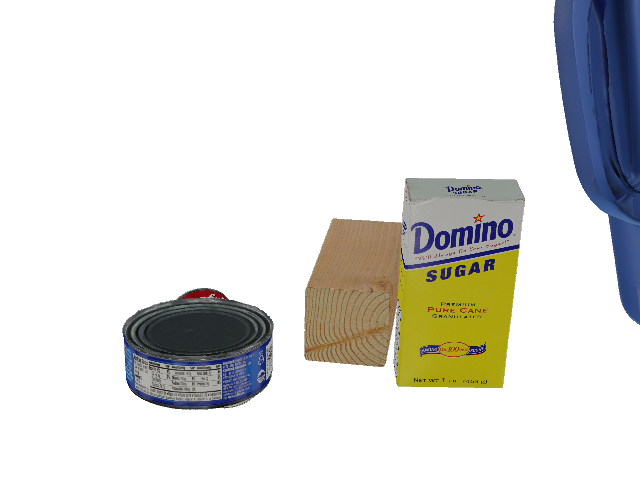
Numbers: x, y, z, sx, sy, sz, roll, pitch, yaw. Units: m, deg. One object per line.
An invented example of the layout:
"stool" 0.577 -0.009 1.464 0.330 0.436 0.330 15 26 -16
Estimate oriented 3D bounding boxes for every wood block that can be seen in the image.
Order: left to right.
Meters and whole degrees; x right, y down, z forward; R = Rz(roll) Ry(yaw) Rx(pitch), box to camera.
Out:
"wood block" 0.042 0.054 1.220 0.091 0.090 0.206 4 23 7

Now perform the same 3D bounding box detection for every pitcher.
"pitcher" 0.206 -0.066 0.587 0.149 0.243 0.145 -7 22 10

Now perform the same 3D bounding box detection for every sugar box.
"sugar box" 0.111 0.037 0.875 0.093 0.176 0.048 0 28 -1

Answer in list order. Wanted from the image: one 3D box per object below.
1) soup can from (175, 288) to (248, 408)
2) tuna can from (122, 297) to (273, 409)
"soup can" -0.094 0.095 0.951 0.068 0.068 0.102 0 24 -24
"tuna can" -0.070 0.064 0.612 0.086 0.034 0.086 0 18 0
